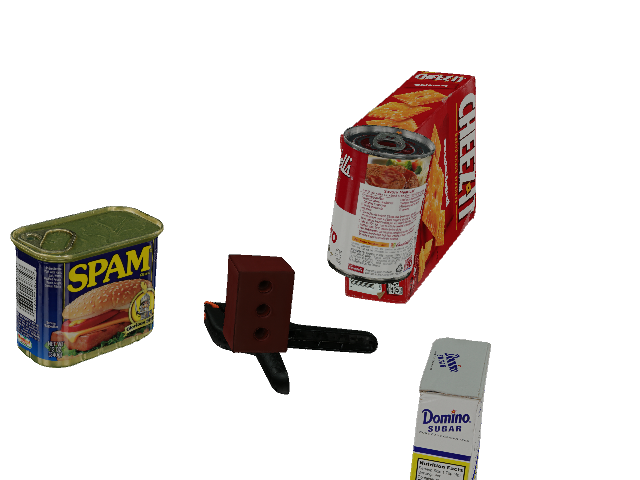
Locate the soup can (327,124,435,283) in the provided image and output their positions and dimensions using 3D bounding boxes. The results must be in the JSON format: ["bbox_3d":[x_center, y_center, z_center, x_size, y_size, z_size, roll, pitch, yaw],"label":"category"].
[{"bbox_3d":[0.044,-0.027,0.794,0.068,0.102,0.068,7,23,-3],"label":"soup can"}]

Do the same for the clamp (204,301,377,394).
[{"bbox_3d":[-0.063,0.114,1.216,0.210,0.036,0.164,15,22,30],"label":"clamp"}]

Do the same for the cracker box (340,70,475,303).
[{"bbox_3d":[0.092,-0.058,1.044,0.072,0.164,0.213,9,27,24],"label":"cracker box"}]

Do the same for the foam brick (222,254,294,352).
[{"bbox_3d":[-0.057,0.057,0.965,0.053,0.078,0.051,1,14,-16],"label":"foam brick"}]

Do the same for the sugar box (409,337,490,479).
[{"bbox_3d":[0.082,0.163,0.722,0.048,0.176,0.093,5,17,11],"label":"sugar box"}]

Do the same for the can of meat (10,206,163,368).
[{"bbox_3d":[-0.159,0.031,0.731,0.058,0.084,0.101,23,27,36],"label":"can of meat"}]
